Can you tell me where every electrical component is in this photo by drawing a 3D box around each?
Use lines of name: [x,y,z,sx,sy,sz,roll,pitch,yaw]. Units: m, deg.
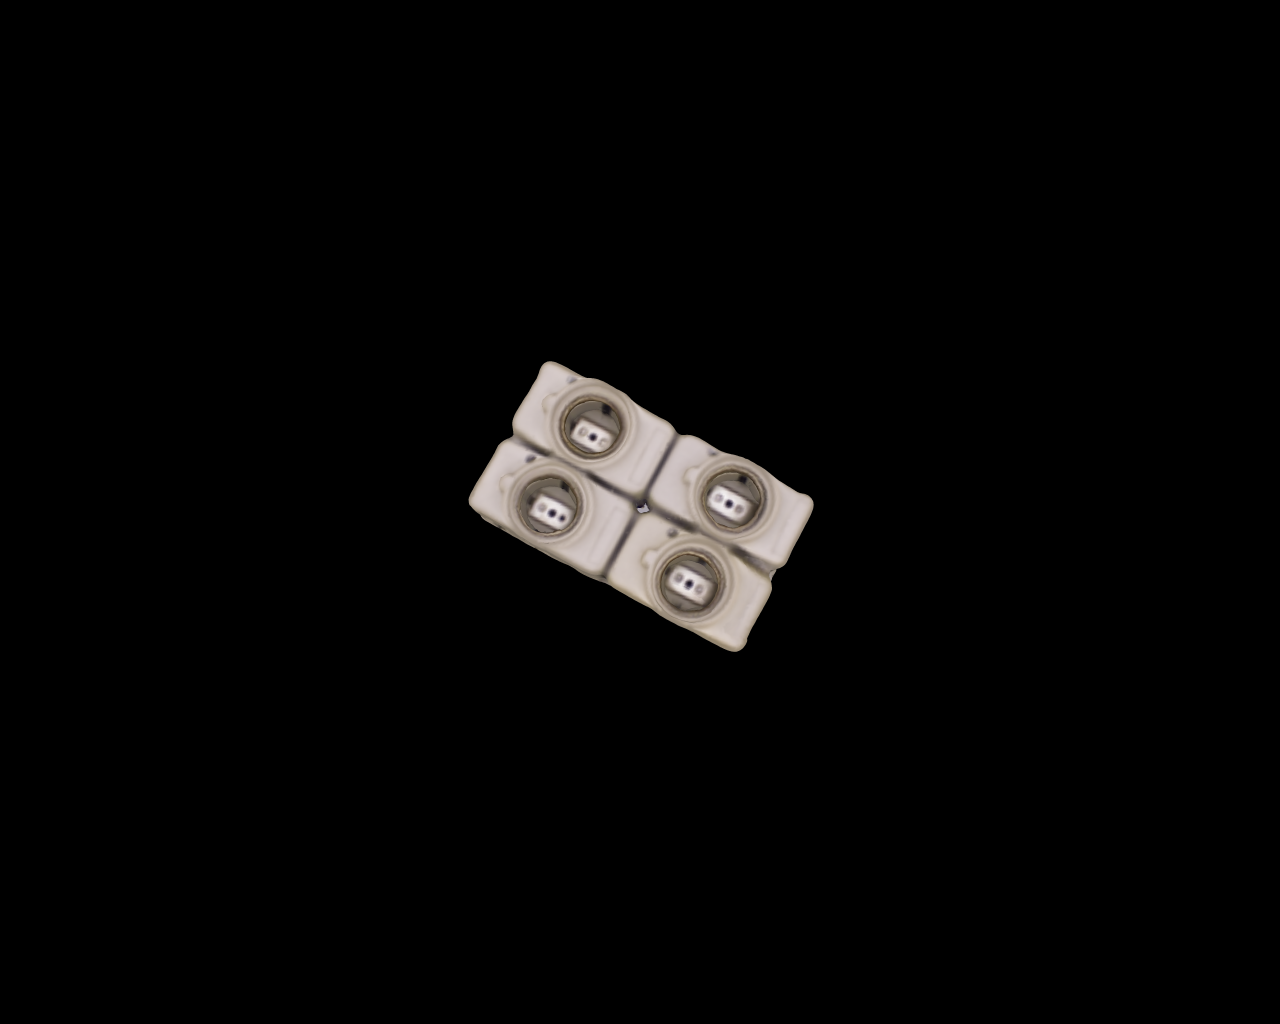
electrical component: [0.001,-0.003,0.650,0.186,0.105,0.060,28,-7,4]
